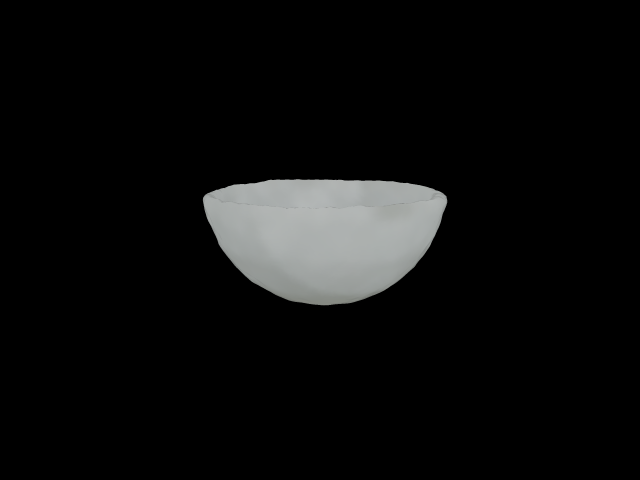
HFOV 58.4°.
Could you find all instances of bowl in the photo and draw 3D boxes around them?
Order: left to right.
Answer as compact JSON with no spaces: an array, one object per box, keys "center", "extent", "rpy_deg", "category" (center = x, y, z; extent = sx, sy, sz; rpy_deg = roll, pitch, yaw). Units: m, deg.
[{"center":[0.004,0.001,0.400],"extent":[0.167,0.075,0.167],"rpy_deg":[0,12,0],"category":"bowl"}]
